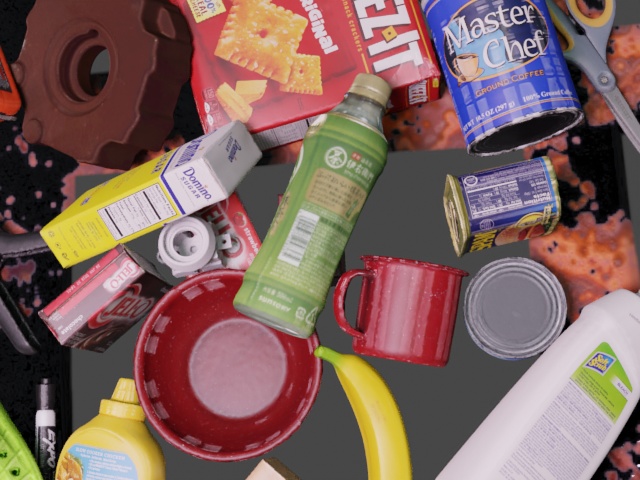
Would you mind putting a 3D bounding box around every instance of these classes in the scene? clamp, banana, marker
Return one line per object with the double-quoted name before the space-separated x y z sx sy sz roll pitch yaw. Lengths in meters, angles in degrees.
"clamp" -0.293 0.013 0.966 0.171 0.039 0.120 31 83 11
"banana" 0.044 0.178 0.878 0.069 0.037 0.198 -11 81 -27
"marker" -0.241 0.182 0.937 0.020 0.020 0.121 -3 78 6

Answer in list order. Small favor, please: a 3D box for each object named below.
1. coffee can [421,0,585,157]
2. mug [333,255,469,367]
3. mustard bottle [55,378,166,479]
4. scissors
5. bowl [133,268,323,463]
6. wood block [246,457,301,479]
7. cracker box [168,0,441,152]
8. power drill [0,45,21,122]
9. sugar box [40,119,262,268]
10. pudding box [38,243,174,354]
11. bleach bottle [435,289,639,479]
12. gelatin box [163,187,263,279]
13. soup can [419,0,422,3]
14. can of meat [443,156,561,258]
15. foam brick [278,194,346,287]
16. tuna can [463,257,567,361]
"coffee can" 0.155 -0.155 0.914 0.103 0.103 0.140 -16 79 3
"mug" 0.062 0.058 0.884 0.117 0.093 0.081 12 84 -31
"mustard bottle" -0.180 0.213 0.902 0.096 0.058 0.191 5 79 25
"scissors" 0.261 -0.159 0.949 0.096 0.016 0.202 -43 78 -2
"bowl" -0.075 0.108 0.914 0.162 0.055 0.162 -1 79 6
"wood block" -0.074 0.285 0.861 0.090 0.091 0.206 39 85 11
"cracker box" -0.016 -0.180 0.956 0.213 0.072 0.164 -17 78 2
"power drill" -0.369 -0.129 0.969 0.188 0.057 0.184 -31 75 22
"sugar box" -0.142 -0.039 0.898 0.176 0.093 0.048 -25 107 26
"pudding box" -0.178 0.052 0.907 0.090 0.113 0.039 -40 81 -2
"bleach bottle" 0.210 0.137 0.869 0.250 0.068 0.102 -47 107 -10
"gelatin box" -0.094 -0.002 0.951 0.073 0.030 0.089 -26 78 1
"soup can" 0.112 -0.252 0.940 0.068 0.102 0.068 -1 79 6
"can of meat" 0.151 -0.028 0.893 0.084 0.102 0.057 -13 77 1
"foam brick" -0.006 0.001 0.929 0.051 0.053 0.078 -5 77 5
"tuna can" 0.165 0.059 0.907 0.086 0.033 0.086 -1 79 6
